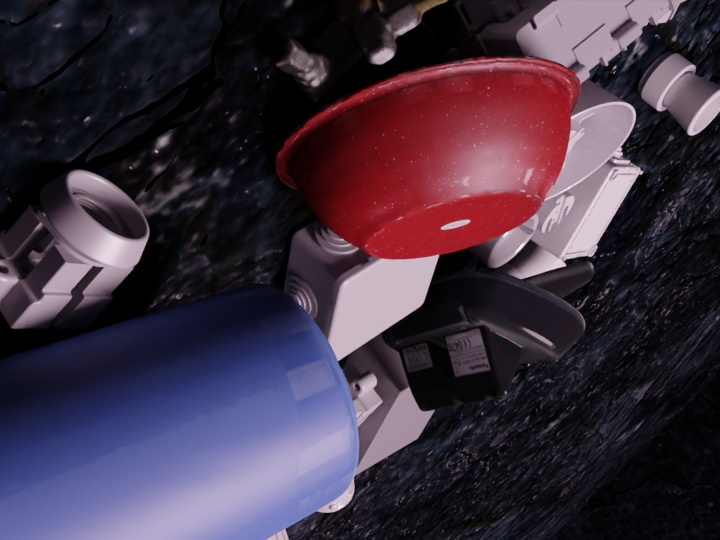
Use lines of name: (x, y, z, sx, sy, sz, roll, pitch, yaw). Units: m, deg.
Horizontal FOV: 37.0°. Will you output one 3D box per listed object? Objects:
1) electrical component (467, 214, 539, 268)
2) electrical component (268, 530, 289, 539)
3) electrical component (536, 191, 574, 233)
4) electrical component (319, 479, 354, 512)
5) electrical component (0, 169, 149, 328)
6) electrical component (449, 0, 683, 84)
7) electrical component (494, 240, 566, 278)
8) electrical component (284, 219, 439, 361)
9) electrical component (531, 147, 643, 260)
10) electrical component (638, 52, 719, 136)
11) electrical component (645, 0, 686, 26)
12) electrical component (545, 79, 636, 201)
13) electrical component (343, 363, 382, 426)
electrical component: (0.092, -0.035, 0.756, 0.055, 0.047, 0.055, -37, 156, -20)
electrical component: (-0.115, 0.202, 0.736, 0.105, 0.060, 0.186, -23, 156, 2)
electrical component: (0.128, -0.055, 0.786, 0.040, 0.046, 0.040, -38, 156, -20)
electrical component: (-0.028, 0.169, 0.896, 0.048, 0.048, 0.062, -34, 148, -26)
electrical component: (-0.120, -0.008, 0.444, 0.055, 0.048, 0.066, -45, 159, 18)
electrical component: (0.119, -0.144, 0.584, 0.121, 0.063, 0.078, -39, 116, -15)
electrical component: (0.141, 0.004, 0.908, 0.055, 0.045, 0.045, -44, 157, -2)
electrical component: (0.000, 0.000, 0.655, 0.100, 0.048, 0.099, -32, 153, -31)
electrical component: (0.166, -0.063, 0.825, 0.062, 0.061, 0.096, -7, 130, -56)
electrical component: (0.254, -0.140, 0.847, 0.045, 0.055, 0.045, -37, 156, -20)
electrical component: (0.187, -0.181, 0.674, 0.083, 0.047, 0.075, -30, 153, -33)
electrical component: (0.121, -0.085, 0.699, 0.099, 0.064, 0.099, -37, 156, -20)
electrical component: (-0.022, 0.104, 0.794, 0.055, 0.048, 0.066, -28, 164, -41)
